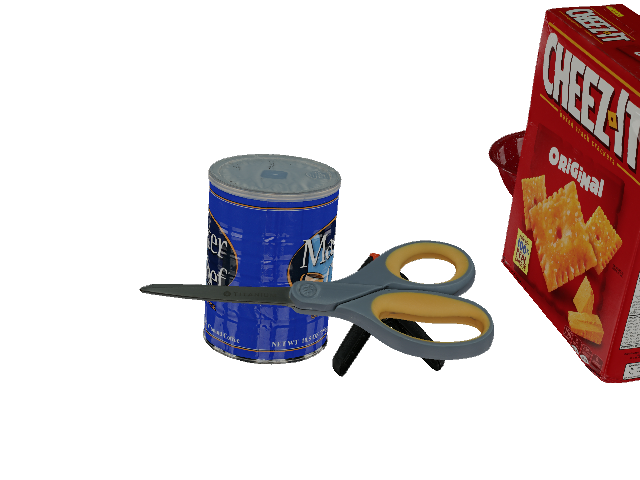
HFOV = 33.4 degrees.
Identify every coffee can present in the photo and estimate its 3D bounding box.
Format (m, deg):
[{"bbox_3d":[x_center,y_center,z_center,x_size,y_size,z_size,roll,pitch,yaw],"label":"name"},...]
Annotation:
[{"bbox_3d":[-0.040,0.012,0.846,0.103,0.140,0.103,4,20,-2],"label":"coffee can"}]

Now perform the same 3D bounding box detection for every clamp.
[{"bbox_3d":[0.079,0.085,1.194,0.120,0.171,0.039,7,-42,0],"label":"clamp"}]

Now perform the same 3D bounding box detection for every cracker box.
[{"bbox_3d":[0.201,-0.034,0.741,0.072,0.214,0.164,-7,34,-16],"label":"cracker box"}]

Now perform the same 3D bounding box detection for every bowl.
[{"bbox_3d":[0.240,-0.058,1.013,0.162,0.055,0.162,-1,25,0],"label":"bowl"}]

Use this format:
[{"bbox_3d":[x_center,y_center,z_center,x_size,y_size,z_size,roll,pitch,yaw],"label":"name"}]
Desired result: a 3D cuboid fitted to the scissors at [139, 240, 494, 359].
[{"bbox_3d":[0.005,0.022,0.628,0.202,0.016,0.096,13,43,12],"label":"scissors"}]
